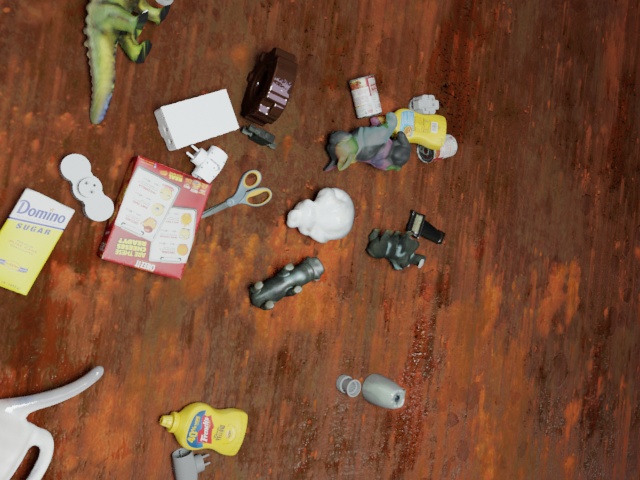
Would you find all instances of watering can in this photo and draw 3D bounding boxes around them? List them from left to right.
[{"bbox_3d":[-0.565,0.337,0.899,0.222,0.104,0.352,40,71,-26],"label":"watering can"}]

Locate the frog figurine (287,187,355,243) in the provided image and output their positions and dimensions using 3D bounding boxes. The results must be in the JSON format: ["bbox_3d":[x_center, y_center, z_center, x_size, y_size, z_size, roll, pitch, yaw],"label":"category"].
[{"bbox_3d":[0.004,-0.063,1.256,0.159,0.124,0.136,5,109,-44],"label":"frog figurine"}]

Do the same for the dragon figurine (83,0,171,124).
[{"bbox_3d":[-0.436,-0.454,0.982,0.242,0.123,0.409,29,92,-9],"label":"dragon figurine"}]
